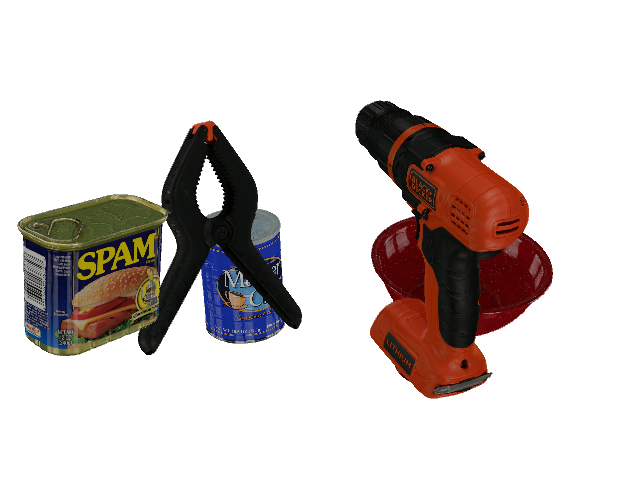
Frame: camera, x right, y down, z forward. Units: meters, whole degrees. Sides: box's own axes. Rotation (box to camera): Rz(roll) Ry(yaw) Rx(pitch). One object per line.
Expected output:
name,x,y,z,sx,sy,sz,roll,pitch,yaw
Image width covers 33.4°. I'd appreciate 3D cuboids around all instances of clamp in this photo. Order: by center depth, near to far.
clamp,-0.089,-0.003,0.982,0.164,0.210,0.036,1,0,-33

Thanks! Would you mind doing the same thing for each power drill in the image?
power drill,0.076,0.006,0.783,0.057,0.188,0.185,-14,34,-21

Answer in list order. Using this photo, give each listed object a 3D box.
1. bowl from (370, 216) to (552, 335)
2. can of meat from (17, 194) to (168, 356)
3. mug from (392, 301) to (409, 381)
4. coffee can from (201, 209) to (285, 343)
bowl,0.124,0.038,0.962,0.162,0.055,0.162,2,33,-2
can of meat,-0.156,0.023,0.736,0.058,0.084,0.101,22,27,34
mug,0.132,0.114,1.188,0.093,0.081,0.117,-24,39,-34
coffee can,-0.098,0.043,1.334,0.103,0.140,0.103,-2,26,1
